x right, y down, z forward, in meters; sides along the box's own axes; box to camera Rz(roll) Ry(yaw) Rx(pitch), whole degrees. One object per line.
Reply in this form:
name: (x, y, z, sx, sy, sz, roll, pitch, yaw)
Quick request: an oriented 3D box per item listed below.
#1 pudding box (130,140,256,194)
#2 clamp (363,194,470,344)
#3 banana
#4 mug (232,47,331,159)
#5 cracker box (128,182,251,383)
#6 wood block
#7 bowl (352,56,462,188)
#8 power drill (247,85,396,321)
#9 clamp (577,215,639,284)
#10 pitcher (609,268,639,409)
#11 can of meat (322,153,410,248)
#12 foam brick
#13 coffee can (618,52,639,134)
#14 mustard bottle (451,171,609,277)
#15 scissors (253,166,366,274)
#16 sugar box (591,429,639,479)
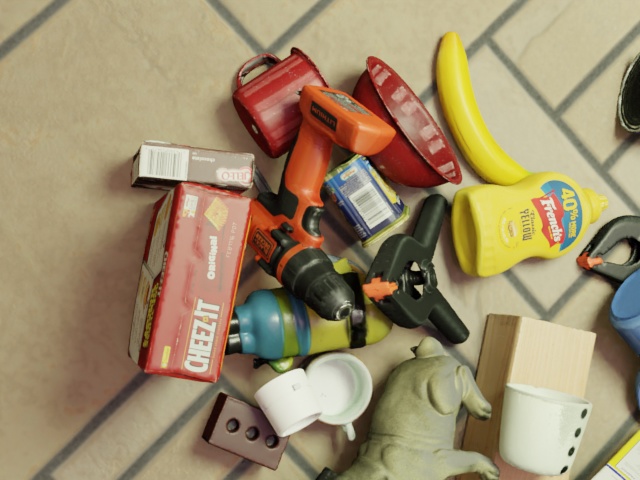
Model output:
pudding box: (-0.128, -0.068, 1.061, 0.113, 0.090, 0.039, 7, 83, -14)
clamp: (0.102, 0.047, 1.086, 0.036, 0.209, 0.164, -11, 96, 27)
banana: (0.171, -0.131, 1.173, 0.069, 0.037, 0.198, -37, 99, -34)
mug: (-0.043, -0.145, 1.094, 0.081, 0.093, 0.117, -34, 66, -9)
cracker box: (-0.125, 0.041, 0.992, 0.072, 0.214, 0.164, 11, 85, -14)
wood block: (0.217, 0.189, 1.142, 0.090, 0.090, 0.206, 13, 85, -14)
bowl: (0.079, -0.110, 1.105, 0.055, 0.162, 0.162, -36, 98, 19)
power drill: (0.000, -0.038, 1.014, 0.057, 0.185, 0.188, 6, 118, -43)
clamp: (0.381, 0.013, 1.220, 0.171, 0.039, 0.120, -24, 88, -9)
pitcher: (0.426, 0.138, 1.176, 0.242, 0.145, 0.149, 43, 70, -13)
can of meat: (0.046, -0.046, 1.100, 0.057, 0.102, 0.084, -34, 94, 10)
foam brick: (-0.073, 0.194, 1.084, 0.078, 0.051, 0.053, 24, 81, -13)
coffee can: (0.425, -0.155, 1.205, 0.140, 0.103, 0.103, 13, 84, -14)
mustard bottle: (0.236, -0.024, 1.163, 0.191, 0.058, 0.096, -12, 99, -26)
scissors: (-0.007, 0.001, 1.128, 0.096, 0.016, 0.202, -16, 92, -17)
sugar box: (0.340, 0.271, 1.135, 0.093, 0.048, 0.175, 44, 42, 20)
